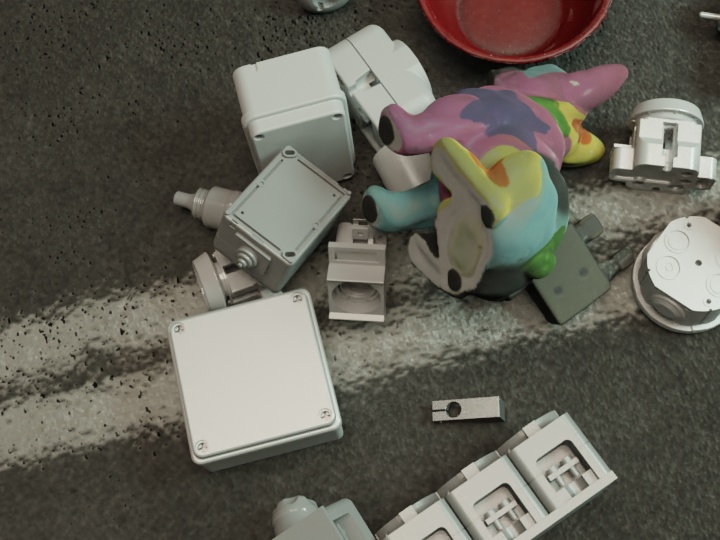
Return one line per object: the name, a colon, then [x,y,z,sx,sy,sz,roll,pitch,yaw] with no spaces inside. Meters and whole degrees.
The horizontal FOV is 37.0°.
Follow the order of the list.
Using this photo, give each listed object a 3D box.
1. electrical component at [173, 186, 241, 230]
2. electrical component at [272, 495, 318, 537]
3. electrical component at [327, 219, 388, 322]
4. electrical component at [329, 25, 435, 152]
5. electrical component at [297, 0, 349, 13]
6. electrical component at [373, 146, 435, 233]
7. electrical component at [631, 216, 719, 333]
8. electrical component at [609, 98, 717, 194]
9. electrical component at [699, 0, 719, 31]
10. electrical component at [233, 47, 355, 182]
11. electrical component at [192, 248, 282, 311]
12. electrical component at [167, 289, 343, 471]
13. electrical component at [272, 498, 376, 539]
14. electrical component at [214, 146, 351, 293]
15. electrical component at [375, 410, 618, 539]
electrical component: [-0.118,-0.050,0.852,0.061,0.035,0.035,14,72,11]
electrical component: [-0.042,0.191,0.754,0.035,0.035,0.061,-13,48,-1]
electrical component: [0.000,0.000,0.810,0.042,0.081,0.063,4,48,5]
electrical component: [0.019,-0.146,0.868,0.059,0.053,0.095,-32,72,-8]
electrical component: [-0.034,-0.254,0.915,0.048,0.048,0.062,-10,63,0]
electrical component: [0.046,-0.060,0.841,0.043,0.043,0.081,-25,71,-5]
electrical component: [0.247,0.003,0.802,0.080,0.051,0.080,-1,70,3]
electrical component: [0.236,-0.097,0.836,0.078,0.058,0.057,7,74,6]
electrical component: [0.314,-0.210,0.873,0.074,0.052,0.138,10,71,7]
electrical component: [-0.048,-0.110,0.828,0.078,0.113,0.057,-15,68,-2]
electrical component: [-0.096,0.004,0.826,0.055,0.048,0.066,-20,70,-12]
electrical component: [-0.076,0.081,0.791,0.109,0.056,0.108,-14,70,-2]
electrical component: [-0.060,0.244,0.701,0.186,0.060,0.105,-36,77,13]
electrical component: [-0.062,-0.031,0.789,0.062,0.061,0.096,37,59,2]
electrical component: [0.090,0.165,0.734,0.150,0.089,0.061,-33,72,-8]
